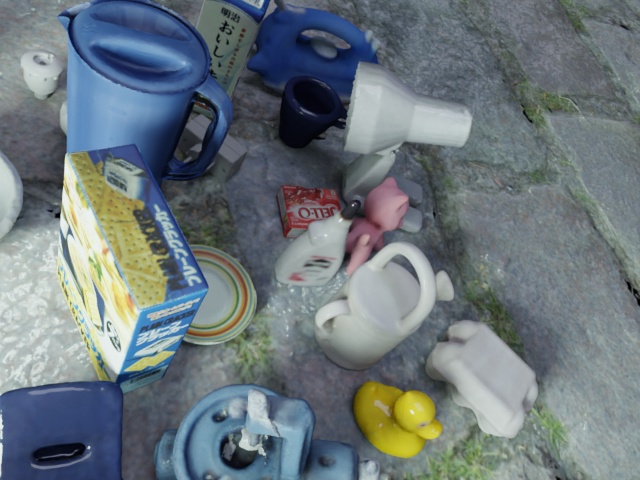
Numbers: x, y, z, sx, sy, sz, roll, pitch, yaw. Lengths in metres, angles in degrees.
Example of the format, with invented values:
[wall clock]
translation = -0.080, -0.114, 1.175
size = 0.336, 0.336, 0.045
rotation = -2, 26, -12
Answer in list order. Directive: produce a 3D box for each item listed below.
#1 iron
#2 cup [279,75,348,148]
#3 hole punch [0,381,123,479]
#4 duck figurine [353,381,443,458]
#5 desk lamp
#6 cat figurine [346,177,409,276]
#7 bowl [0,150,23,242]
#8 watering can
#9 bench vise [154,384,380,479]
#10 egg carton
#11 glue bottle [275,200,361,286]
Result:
[iron]
translation = 0.011, -0.314, 0.943
size = 0.259, 0.141, 0.118
rotation = 6, 56, -24
[cup]
translation = -0.012, -0.181, 0.870
size = 0.118, 0.095, 0.091
rotation = 20, 51, -14
[hole punch]
translation = -0.228, 0.184, 0.509
size = 0.109, 0.091, 0.101
rotation = 1, 58, -27
[duck figurine]
translation = 0.095, 0.201, 0.669
size = 0.104, 0.086, 0.078
rotation = 41, 49, 3
[desk lamp]
translation = 0.105, -0.134, 0.821
size = 0.203, 0.213, 0.118
rotation = 19, 51, -15
[cat figurine]
translation = 0.078, -0.026, 0.795
size = 0.067, 0.117, 0.128
rotation = 38, 49, 2
[bowl]
translation = -0.394, -0.030, 0.581
size = 0.168, 0.074, 0.167
rotation = 14, 53, -19
[watering can]
translation = 0.080, 0.070, 0.680
size = 0.173, 0.194, 0.101
rotation = -31, 76, -39
[bench vise]
translation = -0.032, 0.182, 0.527
size = 0.208, 0.219, 0.121
rotation = 1, 58, -27
[egg carton]
translation = 0.215, 0.180, 0.756
size = 0.150, 0.069, 0.107
rotation = 44, 50, 6
[glue bottle]
translation = 0.006, 0.003, 0.702
size = 0.078, 0.173, 0.037
rotation = 2, 57, -26
